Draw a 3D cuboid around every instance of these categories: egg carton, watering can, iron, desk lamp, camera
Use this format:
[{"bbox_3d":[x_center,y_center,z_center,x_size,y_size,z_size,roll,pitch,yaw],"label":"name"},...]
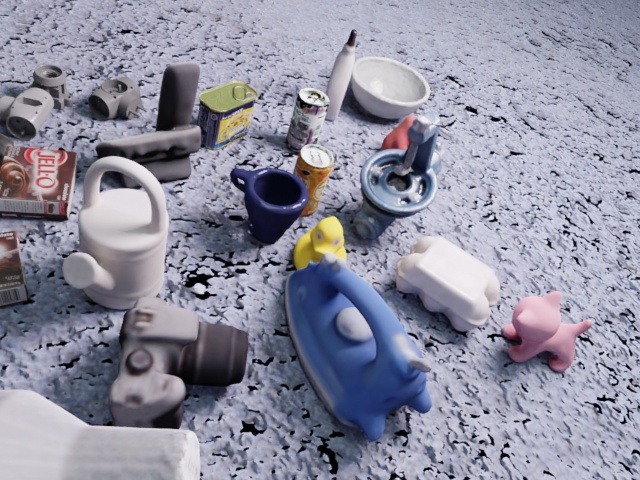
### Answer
[{"bbox_3d":[0.187,0.062,0.839,0.150,0.069,0.107,34,46,12],"label":"egg carton"},{"bbox_3d":[-0.228,-0.008,0.662,0.101,0.194,0.172,7,46,-14],"label":"watering can"},{"bbox_3d":[0.038,0.099,0.696,0.119,0.141,0.257,-17,56,-32],"label":"iron"},{"bbox_3d":[-0.180,0.209,0.458,0.203,0.213,0.118,10,45,-11],"label":"desk lamp"},{"bbox_3d":[-0.149,0.132,0.624,0.137,0.101,0.143,8,46,-14],"label":"camera"}]

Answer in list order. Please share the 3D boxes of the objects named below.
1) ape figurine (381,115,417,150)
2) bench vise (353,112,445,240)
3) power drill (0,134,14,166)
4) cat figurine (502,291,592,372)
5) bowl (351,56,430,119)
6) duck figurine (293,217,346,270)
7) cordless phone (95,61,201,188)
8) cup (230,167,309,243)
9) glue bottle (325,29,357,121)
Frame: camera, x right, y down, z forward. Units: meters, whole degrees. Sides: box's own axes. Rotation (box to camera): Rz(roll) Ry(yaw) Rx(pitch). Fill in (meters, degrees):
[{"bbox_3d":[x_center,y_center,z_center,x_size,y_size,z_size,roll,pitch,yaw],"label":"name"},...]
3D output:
[{"bbox_3d":[0.158,-0.185,1.048,0.076,0.092,0.078,25,44,5],"label":"ape figurine"},{"bbox_3d":[0.137,-0.125,0.891,0.121,0.219,0.207,24,44,3],"label":"bench vise"},{"bbox_3d":[-0.453,-0.186,0.737,0.076,0.208,0.229,4,47,-16],"label":"power drill"},{"bbox_3d":[0.314,0.120,0.796,0.128,0.118,0.067,11,45,-10],"label":"cat figurine"},{"bbox_3d":[0.132,-0.296,1.156,0.167,0.075,0.167,11,45,-11],"label":"bowl"},{"bbox_3d":[0.007,0.003,0.816,0.077,0.086,0.104,18,44,-3],"label":"duck figurine"},{"bbox_3d":[-0.241,-0.174,0.822,0.148,0.185,0.094,-23,59,-35],"label":"cordless phone"},{"bbox_3d":[-0.082,-0.047,0.824,0.117,0.095,0.092,26,44,5],"label":"cup"},{"bbox_3d":[0.040,-0.313,1.067,0.037,0.173,0.078,16,44,-5],"label":"glue bottle"}]
